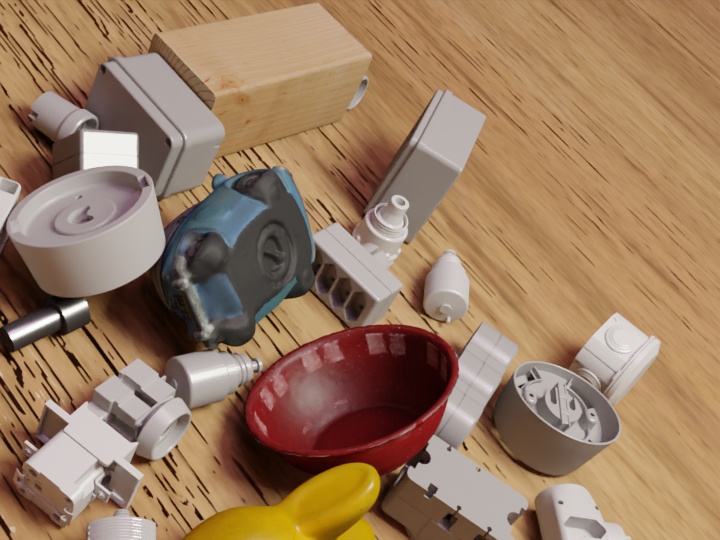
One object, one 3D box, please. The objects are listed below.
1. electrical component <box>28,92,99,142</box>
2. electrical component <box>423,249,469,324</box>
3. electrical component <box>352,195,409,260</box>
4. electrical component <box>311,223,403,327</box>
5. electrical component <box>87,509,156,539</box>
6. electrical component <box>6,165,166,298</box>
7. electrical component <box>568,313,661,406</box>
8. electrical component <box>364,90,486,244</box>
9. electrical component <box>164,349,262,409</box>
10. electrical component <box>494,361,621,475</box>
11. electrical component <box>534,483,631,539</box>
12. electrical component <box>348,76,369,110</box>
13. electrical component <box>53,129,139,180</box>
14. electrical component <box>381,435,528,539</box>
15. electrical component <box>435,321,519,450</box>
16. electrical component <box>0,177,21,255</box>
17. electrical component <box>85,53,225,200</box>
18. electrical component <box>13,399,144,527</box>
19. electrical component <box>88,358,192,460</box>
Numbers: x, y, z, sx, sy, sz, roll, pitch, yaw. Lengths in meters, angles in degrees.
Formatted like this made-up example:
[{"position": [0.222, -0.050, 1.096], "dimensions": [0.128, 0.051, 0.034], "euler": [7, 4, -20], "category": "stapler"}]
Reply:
[{"position": [-0.254, -0.126, 0.918], "dimensions": [0.046, 0.040, 0.040], "euler": [34, 41, 11], "category": "electrical component"}, {"position": [0.079, 0.011, 0.978], "dimensions": [0.040, 0.040, 0.078], "euler": [21, 42, -11], "category": "electrical component"}, {"position": [0.024, -0.041, 0.981], "dimensions": [0.048, 0.062, 0.048], "euler": [16, 43, -16], "category": "electrical component"}, {"position": [0.000, 0.000, 0.937], "dimensions": [0.083, 0.047, 0.076], "euler": [44, 42, 15], "category": "electrical component"}, {"position": [-0.149, 0.187, 0.668], "dimensions": [0.043, 0.043, 0.081], "euler": [10, 45, -22], "category": "electrical component"}, {"position": [-0.195, -0.023, 0.788], "dimensions": [0.108, 0.060, 0.108], "euler": [-9, 34, 6], "category": "electrical component"}, {"position": [0.228, 0.082, 0.968], "dimensions": [0.051, 0.080, 0.080], "euler": [40, 42, 18], "category": "electrical component"}, {"position": [0.062, -0.099, 1.026], "dimensions": [0.056, 0.108, 0.108], "euler": [31, 41, -4], "category": "electrical component"}, {"position": [-0.108, 0.078, 0.801], "dimensions": [0.078, 0.040, 0.040], "euler": [-11, 56, -38], "category": "electrical component"}, {"position": [0.164, 0.121, 0.902], "dimensions": [0.099, 0.064, 0.099], "euler": [16, 43, -16], "category": "electrical component"}, {"position": [0.180, 0.213, 0.836], "dimensions": [0.079, 0.043, 0.077], "euler": [13, 44, -19], "category": "electrical component"}, {"position": [-0.021, -0.196, 1.125], "dimensions": [0.046, 0.040, 0.040], "euler": [34, 41, 14], "category": "electrical component"}, {"position": [-0.214, -0.069, 0.866], "dimensions": [0.047, 0.083, 0.075], "euler": [0, 88, -30], "category": "electrical component"}, {"position": [0.068, 0.176, 0.797], "dimensions": [0.089, 0.055, 0.050], "euler": [34, 41, 4], "category": "electrical component"}, {"position": [0.073, 0.087, 0.891], "dimensions": [0.074, 0.052, 0.138], "euler": [35, 41, 5], "category": "electrical component"}, {"position": [-0.315, -0.029, 0.773], "dimensions": [0.109, 0.056, 0.108], "euler": [20, 42, -13], "category": "electrical component"}, {"position": [-0.181, -0.125, 0.930], "dimensions": [0.113, 0.078, 0.057], "euler": [47, 41, 18], "category": "electrical component"}, {"position": [-0.187, 0.129, 0.704], "dimensions": [0.081, 0.042, 0.064], "euler": [36, 45, 7], "category": "electrical component"}, {"position": [-0.152, 0.100, 0.751], "dimensions": [0.055, 0.048, 0.066], "euler": [34, 40, 16], "category": "electrical component"}]
